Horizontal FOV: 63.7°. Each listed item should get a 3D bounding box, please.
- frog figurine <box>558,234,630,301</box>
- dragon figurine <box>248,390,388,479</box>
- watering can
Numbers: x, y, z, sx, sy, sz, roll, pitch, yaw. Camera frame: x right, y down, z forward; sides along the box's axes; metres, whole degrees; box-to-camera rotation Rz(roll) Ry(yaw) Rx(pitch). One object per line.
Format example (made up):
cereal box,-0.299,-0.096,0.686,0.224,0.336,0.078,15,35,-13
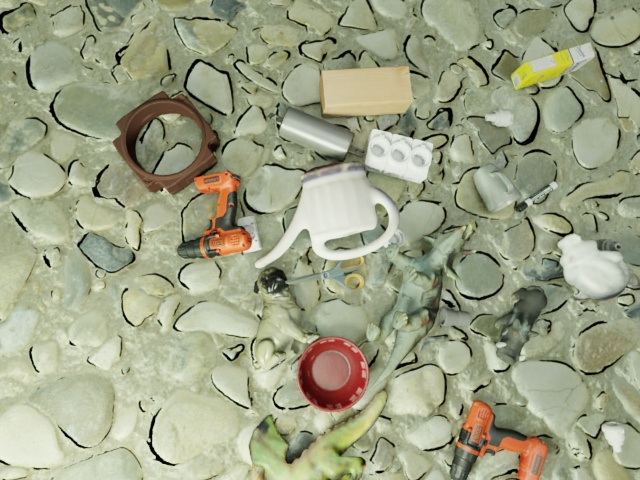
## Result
frog figurine,0.636,0.057,1.203,0.137,0.124,0.159,-22,97,13
dragon figurine,-0.038,0.468,1.104,0.243,0.120,0.417,26,68,7
watering can,0.004,-0.059,1.180,0.347,0.103,0.226,-11,82,4
